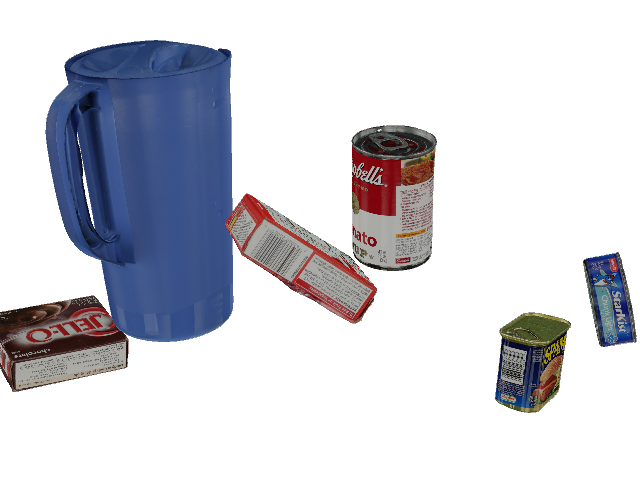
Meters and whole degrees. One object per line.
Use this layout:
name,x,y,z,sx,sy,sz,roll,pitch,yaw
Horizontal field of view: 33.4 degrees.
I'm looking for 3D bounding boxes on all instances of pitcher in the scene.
pitcher,-0.141,-0.038,0.893,0.149,0.243,0.145,-6,23,-9

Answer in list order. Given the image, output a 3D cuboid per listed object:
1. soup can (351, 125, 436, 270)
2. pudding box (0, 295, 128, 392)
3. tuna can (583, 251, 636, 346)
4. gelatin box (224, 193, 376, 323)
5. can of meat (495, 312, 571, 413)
soup can,0.059,-0.035,0.871,0.068,0.102,0.068,-1,27,0
pudding box,-0.249,0.095,1.005,0.113,0.039,0.090,-12,30,-29
tuna can,0.270,0.056,0.997,0.034,0.086,0.086,-11,-2,12
gelatin box,-0.013,0.011,0.674,0.089,0.030,0.073,33,5,-18
can of meat,0.235,0.135,1.186,0.058,0.084,0.101,13,16,29
